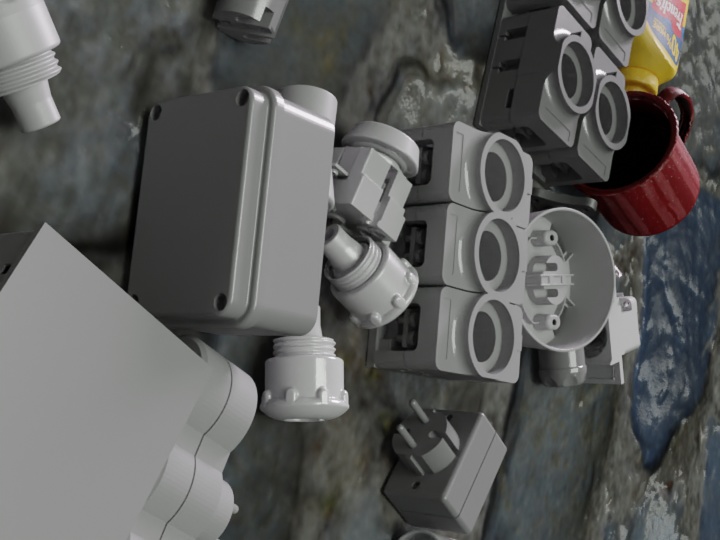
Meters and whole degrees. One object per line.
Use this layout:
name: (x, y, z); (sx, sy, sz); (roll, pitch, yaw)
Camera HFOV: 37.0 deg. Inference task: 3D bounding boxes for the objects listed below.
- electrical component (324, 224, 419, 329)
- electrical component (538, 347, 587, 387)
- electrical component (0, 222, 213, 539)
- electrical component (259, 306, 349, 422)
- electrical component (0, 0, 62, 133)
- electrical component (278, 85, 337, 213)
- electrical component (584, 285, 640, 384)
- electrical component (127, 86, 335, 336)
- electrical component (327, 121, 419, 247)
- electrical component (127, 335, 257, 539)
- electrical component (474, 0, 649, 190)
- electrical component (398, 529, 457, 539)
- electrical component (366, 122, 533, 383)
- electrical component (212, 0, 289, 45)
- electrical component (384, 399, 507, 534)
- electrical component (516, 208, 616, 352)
electrical component: (0.000, 0.000, 0.617); (0.062, 0.048, 0.048); (47, 55, -30)
electrical component: (0.148, 0.055, 0.794); (0.035, 0.035, 0.061); (-4, 88, -50)
electrical component: (-0.150, 0.088, 0.423); (0.105, 0.060, 0.186); (48, 54, -37)
electrical component: (-0.030, 0.050, 0.580); (0.048, 0.048, 0.062); (13, 71, -48)
electrical component: (-0.146, -0.089, 0.450); (0.043, 0.043, 0.062); (-40, 119, -43)
electrical component: (-0.033, -0.067, 0.585); (0.044, 0.044, 0.065); (25, 65, -46)
electrical component: (0.186, 0.045, 0.834); (0.064, 0.042, 0.081); (-12, 98, -53)
electrical component: (-0.063, -0.026, 0.518); (0.057, 0.078, 0.113); (16, 76, -51)
electrical component: (0.005, -0.052, 0.625); (0.066, 0.048, 0.055); (38, 68, -42)
electrical component: (-0.085, 0.108, 0.505); (0.074, 0.052, 0.138); (43, 57, -40)
electrical component: (0.155, -0.167, 0.793); (0.105, 0.060, 0.186); (32, 65, -44)
electrical component: (0.052, 0.208, 0.667); (0.077, 0.044, 0.079); (32, 65, -44)
electrical component: (0.062, -0.008, 0.675); (0.089, 0.062, 0.150); (15, 77, -48)
electrical component: (-0.054, -0.147, 0.564); (0.040, 0.040, 0.046); (31, 71, -45)
electrical component: (0.045, 0.111, 0.660); (0.076, 0.047, 0.065); (55, 50, -33)
electrical component: (0.126, 0.007, 0.747); (0.099, 0.064, 0.099); (3, 86, -50)
